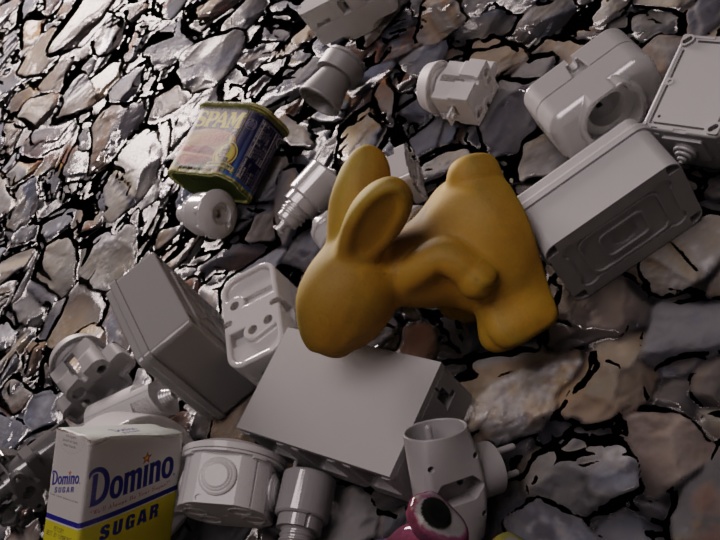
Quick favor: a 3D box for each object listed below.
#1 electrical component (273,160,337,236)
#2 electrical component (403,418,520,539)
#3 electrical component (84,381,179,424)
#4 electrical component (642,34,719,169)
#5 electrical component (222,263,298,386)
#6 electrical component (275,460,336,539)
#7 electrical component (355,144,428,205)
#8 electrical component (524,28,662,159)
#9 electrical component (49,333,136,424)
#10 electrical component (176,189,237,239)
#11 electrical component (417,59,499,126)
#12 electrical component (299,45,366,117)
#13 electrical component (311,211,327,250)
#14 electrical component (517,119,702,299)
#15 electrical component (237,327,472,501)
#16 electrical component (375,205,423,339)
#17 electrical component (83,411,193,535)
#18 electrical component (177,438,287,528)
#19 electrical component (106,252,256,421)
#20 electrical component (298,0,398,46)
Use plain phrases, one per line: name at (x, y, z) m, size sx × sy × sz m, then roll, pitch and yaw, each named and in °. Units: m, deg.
electrical component at (-0.048, -0.064, 0.972) m, size 0.078 × 0.040 × 0.040 m, roll -48°, pitch 44°, yaw -5°
electrical component at (0.072, 0.137, 0.719) m, size 0.079 × 0.077 × 0.043 m, roll -14°, pitch 10°, yaw -22°
electrical component at (-0.195, 0.122, 0.936) m, size 0.081 × 0.043 × 0.043 m, roll -25°, pitch 47°, yaw 19°
electrical component at (0.255, -0.114, 0.781) m, size 0.062 × 0.061 × 0.096 m, roll 17°, pitch 76°, yaw 43°
electrical component at (-0.074, 0.050, 0.891) m, size 0.054 × 0.059 × 0.095 m, roll -27°, pitch 46°, yaw 17°
electrical component at (-0.043, 0.180, 0.785) m, size 0.040 × 0.040 × 0.078 m, roll -8°, pitch 55°, yaw 32°
electrical component at (0.023, -0.073, 0.927) m, size 0.064 × 0.042 × 0.081 m, roll -22°, pitch 48°, yaw 17°
electrical component at (0.186, -0.136, 0.847) m, size 0.095 × 0.053 × 0.059 m, roll -36°, pitch 44°, yaw 8°
electrical component at (-0.251, 0.094, 0.989) m, size 0.078 × 0.058 × 0.057 m, roll -48°, pitch 47°, yaw -4°
electrical component at (-0.153, -0.054, 1.038) m, size 0.062 × 0.048 × 0.048 m, roll 3°, pitch 60°, yaw 44°
electrical component at (0.084, -0.158, 0.945) m, size 0.055 × 0.048 × 0.066 m, roll 14°, pitch 67°, yaw 33°
electrical component at (-0.026, -0.184, 1.042) m, size 0.045 × 0.045 × 0.055 m, roll 19°, pitch 70°, yaw 43°
electrical component at (-0.018, -0.023, 0.924) m, size 0.035 × 0.035 × 0.061 m, roll -39°, pitch 47°, yaw 5°
electrical component at (0.175, -0.043, 0.769) m, size 0.113 × 0.078 × 0.057 m, roll -35°, pitch 47°, yaw 9°
electrical component at (-0.003, 0.107, 0.796) m, size 0.150 × 0.061 × 0.089 m, roll 10°, pitch 65°, yaw 40°
electrical component at (0.000, 0.000, 0.862) m, size 0.074 × 0.052 × 0.138 m, roll 4°, pitch 43°, yaw 38°
electrical component at (-0.189, 0.164, 0.858) m, size 0.060 × 0.108 × 0.108 m, roll 6°, pitch 62°, yaw 46°
electrical component at (-0.098, 0.161, 0.812) m, size 0.080 × 0.080 × 0.051 m, roll -10°, pitch 59°, yaw 30°
electrical component at (-0.149, 0.056, 0.906) m, size 0.056 × 0.108 × 0.108 m, roll -39°, pitch 44°, yaw 1°
electrical component at (-0.011, -0.273, 1.090) m, size 0.089 × 0.055 × 0.050 m, roll -22°, pitch 48°, yaw 22°
